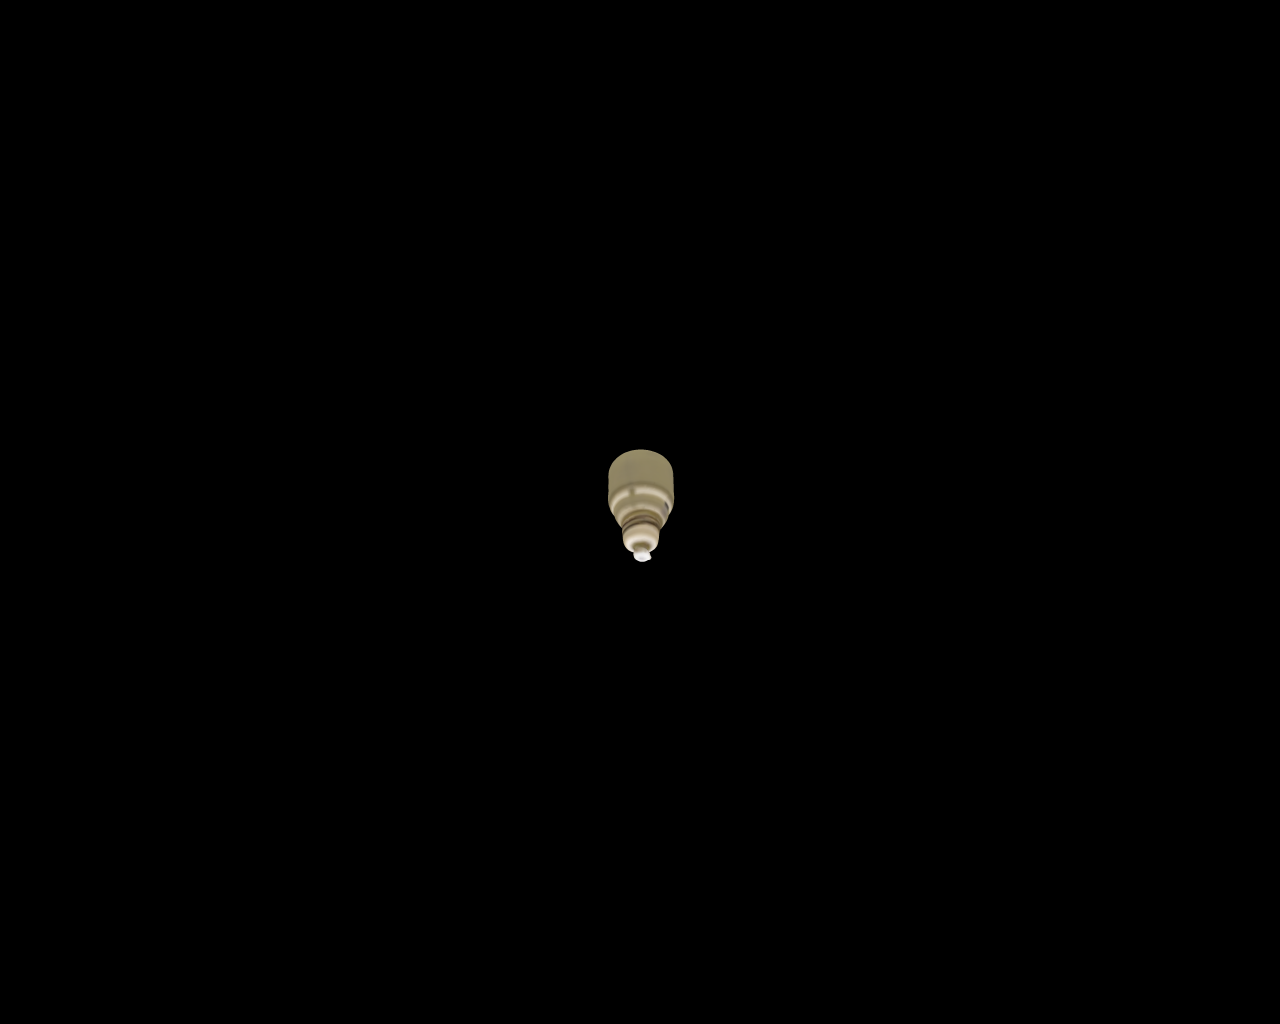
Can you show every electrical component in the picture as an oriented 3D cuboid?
[{"bbox_3d":[0.001,-0.003,0.650,0.040,0.078,0.040,0,-40,0],"label":"electrical component"}]
